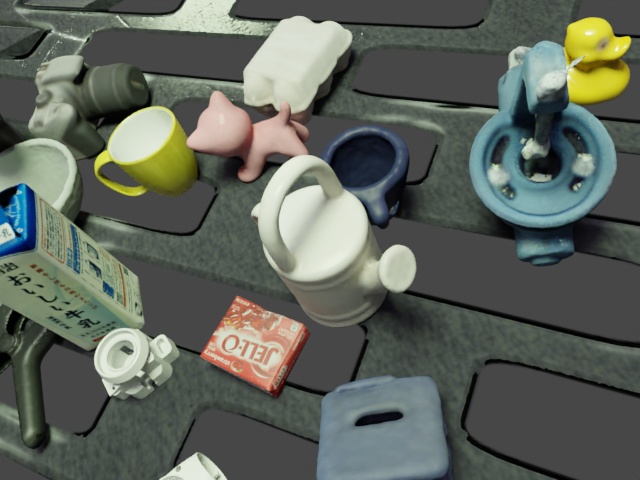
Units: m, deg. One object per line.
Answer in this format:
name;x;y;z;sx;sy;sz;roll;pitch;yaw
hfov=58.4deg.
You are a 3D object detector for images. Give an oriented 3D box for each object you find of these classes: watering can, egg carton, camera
watering can;0.006;0.000;0.521;0.172;0.194;0.101;3;62;20
egg carton;-0.029;-0.222;0.739;0.107;0.069;0.150;20;69;27
camera;-0.322;-0.200;0.803;0.136;0.101;0.143;-5;59;15

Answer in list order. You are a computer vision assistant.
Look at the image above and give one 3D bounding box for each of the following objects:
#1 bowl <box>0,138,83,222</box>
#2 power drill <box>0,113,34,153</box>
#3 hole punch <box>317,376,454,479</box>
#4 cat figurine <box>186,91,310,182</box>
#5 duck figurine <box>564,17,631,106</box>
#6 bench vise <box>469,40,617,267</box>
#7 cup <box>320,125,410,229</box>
bowl;-0.372;-0.045;0.744;0.167;0.075;0.167;-8;58;14
power drill;-0.459;-0.172;0.766;0.076;0.209;0.228;-44;57;-10
hole punch;0.050;0.161;0.474;0.108;0.091;0.101;-13;57;11
cat figurine;-0.086;-0.128;0.673;0.127;0.118;0.067;-14;57;10
duck figurine;0.280;-0.199;0.615;0.104;0.086;0.077;13;66;24
bench vise;0.181;-0.107;0.512;0.121;0.220;0.207;-21;56;6
cup;0.056;-0.047;0.593;0.091;0.095;0.117;-20;56;6
